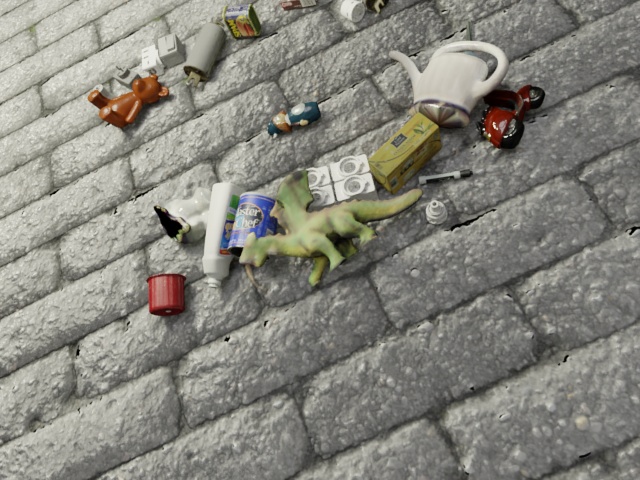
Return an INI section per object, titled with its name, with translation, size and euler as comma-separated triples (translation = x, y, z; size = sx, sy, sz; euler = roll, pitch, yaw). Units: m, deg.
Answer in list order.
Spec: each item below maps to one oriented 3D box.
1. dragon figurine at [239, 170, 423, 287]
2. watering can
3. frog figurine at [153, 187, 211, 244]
[dragon figurine]
translation = 0.003, -0.057, 1.140
size = 0.413, 0.121, 0.244
euler = -39, 80, -10
[watering can]
translation = 0.282, -0.383, 1.258
size = 0.349, 0.103, 0.226
euler = 16, 78, 43
[frog figurine]
translation = -0.321, -0.068, 1.312
size = 0.138, 0.120, 0.162
euler = 14, 35, 31
